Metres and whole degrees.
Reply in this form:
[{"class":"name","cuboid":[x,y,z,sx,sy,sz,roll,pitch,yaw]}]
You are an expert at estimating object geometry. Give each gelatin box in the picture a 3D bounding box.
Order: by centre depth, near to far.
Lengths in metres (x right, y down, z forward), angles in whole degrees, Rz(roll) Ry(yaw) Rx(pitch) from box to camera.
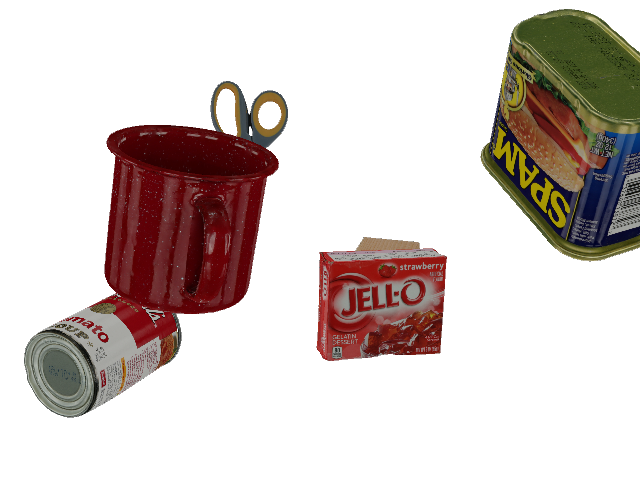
[{"class":"gelatin box","cuboid":[0.043,0.045,0.759,0.089,0.073,0.030,-2,14,-15]}]

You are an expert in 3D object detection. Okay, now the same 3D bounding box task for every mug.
[{"class":"mug","cuboid":[-0.070,-0.007,0.577,0.093,0.081,0.117,1,22,-24]}]

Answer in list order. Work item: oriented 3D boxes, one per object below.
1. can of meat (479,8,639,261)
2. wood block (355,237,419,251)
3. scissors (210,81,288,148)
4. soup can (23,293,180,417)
[{"class":"can of meat","cuboid":[0.130,-0.055,0.537,0.057,0.084,0.102,-15,47,-19]},{"class":"wood block","cuboid":[0.082,0.073,1.550,0.091,0.090,0.206,6,21,13]},{"class":"scissors","cuboid":[-0.068,-0.083,1.187,0.096,0.202,0.016,-14,-5,-15]},{"class":"soup can","cuboid":[-0.160,0.081,0.790,0.069,0.068,0.102,0,16,30]}]
